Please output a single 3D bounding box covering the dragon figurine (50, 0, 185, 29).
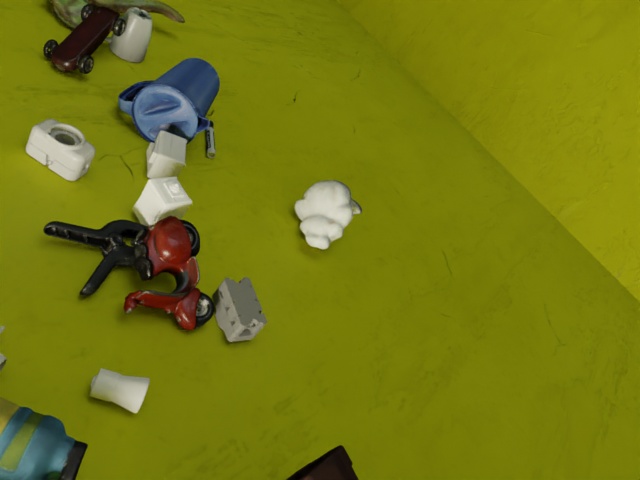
[{"bbox_3d":[-0.536,-0.565,1.216,0.408,0.120,0.248,22,54,-21],"label":"dragon figurine"}]

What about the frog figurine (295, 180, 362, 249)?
[{"bbox_3d":[0.003,-0.056,1.109,0.138,0.120,0.162,16,36,25],"label":"frog figurine"}]
